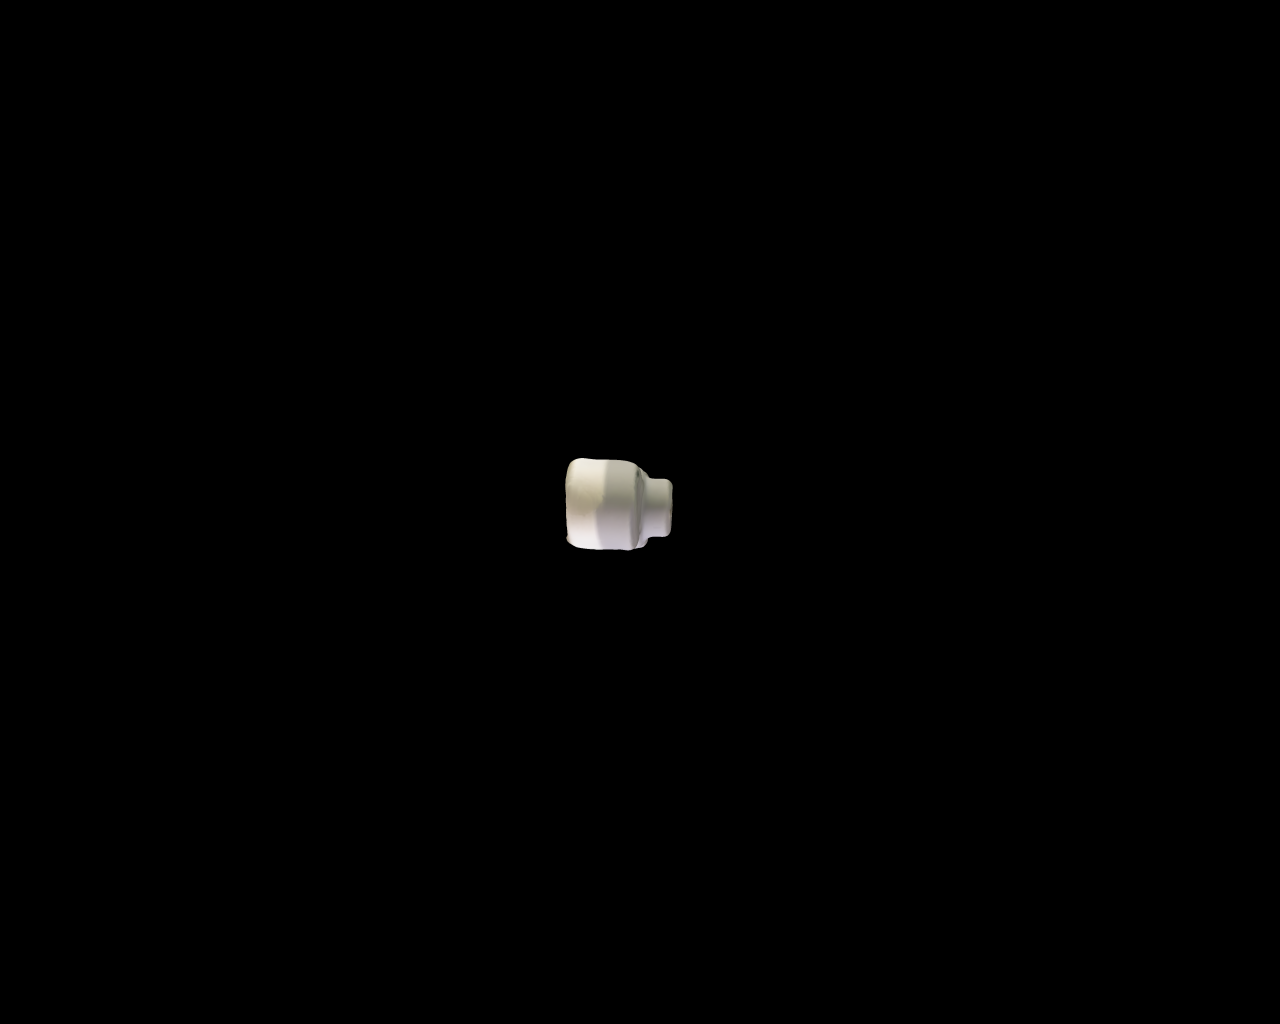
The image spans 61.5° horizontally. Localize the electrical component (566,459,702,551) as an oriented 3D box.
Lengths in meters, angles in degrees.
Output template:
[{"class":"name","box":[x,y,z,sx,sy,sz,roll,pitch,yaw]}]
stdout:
[{"class":"electrical component","box":[0.001,-0.003,0.650,0.074,0.052,0.138,0,-2,4]}]
